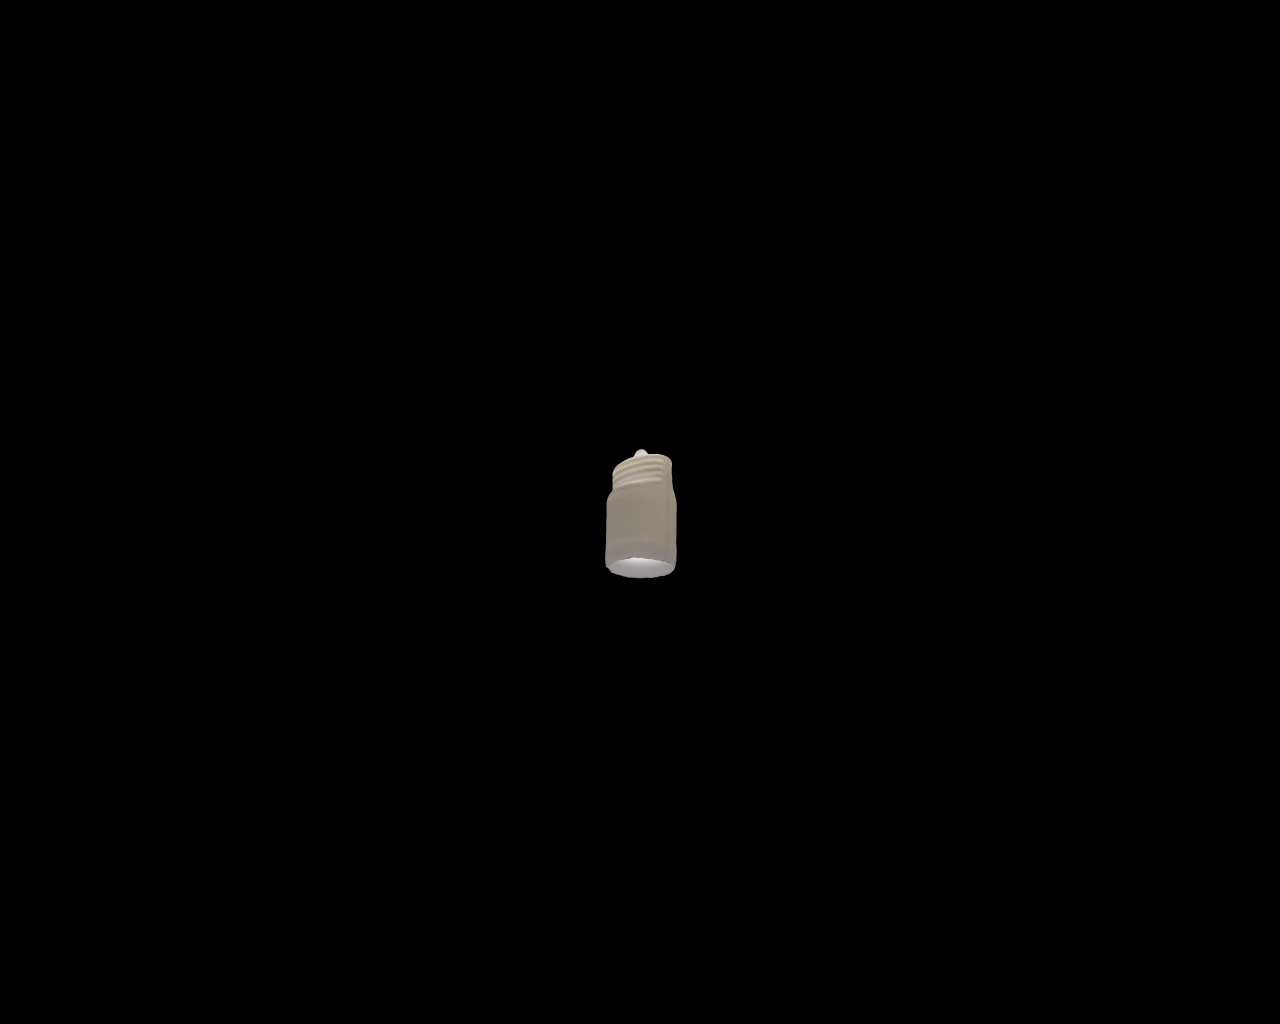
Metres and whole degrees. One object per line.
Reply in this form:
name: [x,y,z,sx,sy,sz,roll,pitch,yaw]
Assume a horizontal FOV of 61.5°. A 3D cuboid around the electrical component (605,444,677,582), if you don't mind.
electrical component: [0.001,-0.003,0.650,0.043,0.081,0.043,0,-22,0]
